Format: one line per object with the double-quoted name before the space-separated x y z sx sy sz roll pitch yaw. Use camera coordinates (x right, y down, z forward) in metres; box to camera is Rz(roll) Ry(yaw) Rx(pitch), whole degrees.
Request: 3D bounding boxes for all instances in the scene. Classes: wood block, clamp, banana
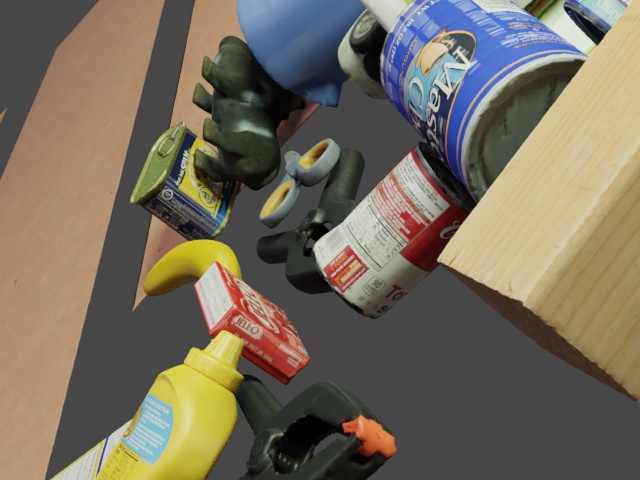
"wood block" 0.165 -0.038 0.518 0.206 0.090 0.091 -53 23 -2
"clamp" -0.005 0.001 0.827 0.120 0.039 0.171 -50 16 20
"banana" -0.116 0.031 0.977 0.069 0.037 0.198 -56 25 -11
"clamp" -0.031 0.148 0.668 0.210 0.036 0.164 -21 40 55

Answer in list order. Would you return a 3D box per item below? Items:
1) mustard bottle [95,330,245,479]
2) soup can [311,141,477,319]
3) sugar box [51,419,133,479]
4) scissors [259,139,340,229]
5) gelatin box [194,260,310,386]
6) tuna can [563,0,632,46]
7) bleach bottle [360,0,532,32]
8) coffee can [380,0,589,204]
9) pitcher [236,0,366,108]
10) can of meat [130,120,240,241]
"mustard bottle" -0.105 0.146 0.703 0.191 0.058 0.096 -60 22 -11
"soup can" 0.052 -0.005 0.697 0.102 0.068 0.068 -44 25 19
"sugar box" -0.172 0.206 0.827 0.176 0.048 0.093 -34 30 26
"scissors" -0.031 -0.049 0.922 0.096 0.016 0.202 -51 12 -10
"gelatin box" -0.051 0.060 0.781 0.030 0.073 0.089 -49 24 6
"tuna can" 0.180 -0.119 0.607 0.034 0.086 0.086 -48 24 12
"bleach bottle" 0.145 -0.234 0.756 0.251 0.102 0.068 -42 0 20
"coffee can" 0.107 -0.087 0.645 0.103 0.102 0.140 -47 34 11
"pitcher" 0.047 -0.247 0.956 0.243 0.149 0.145 -30 29 34
"can of meat" -0.130 -0.055 1.064 0.058 0.083 0.102 -32 31 37
